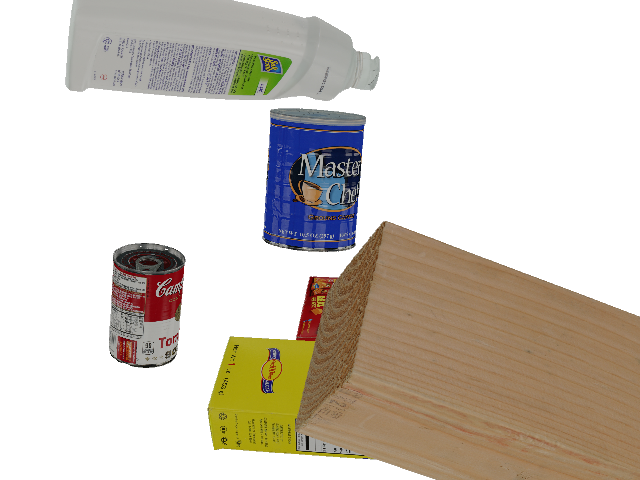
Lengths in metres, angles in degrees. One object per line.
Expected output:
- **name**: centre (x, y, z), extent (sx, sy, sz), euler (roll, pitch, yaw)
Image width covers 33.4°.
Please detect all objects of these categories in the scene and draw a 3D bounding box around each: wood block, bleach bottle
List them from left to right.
- **bleach bottle**: centre (-0.078, -0.152, 0.877), extent (0.250, 0.068, 0.103), euler (8, -29, -12)
- **wood block**: centre (0.103, 0.080, 0.559), extent (0.206, 0.090, 0.090), euler (20, -33, -10)

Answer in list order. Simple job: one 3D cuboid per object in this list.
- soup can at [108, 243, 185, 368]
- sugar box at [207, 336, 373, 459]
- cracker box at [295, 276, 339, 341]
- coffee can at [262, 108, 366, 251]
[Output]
- **soup can**: centre (-0.167, 0.062, 1.022), extent (0.068, 0.102, 0.068), euler (6, 21, -3)
- **sugar box**: centre (0.012, 0.116, 0.789), extent (0.176, 0.048, 0.093), euler (0, 31, 7)
- **cracker box**: centre (0.087, 0.096, 1.033), extent (0.213, 0.072, 0.164), euler (2, 18, 3)
- **coffee can**: centre (-0.008, -0.067, 1.148), extent (0.103, 0.140, 0.103), euler (4, 12, -1)
